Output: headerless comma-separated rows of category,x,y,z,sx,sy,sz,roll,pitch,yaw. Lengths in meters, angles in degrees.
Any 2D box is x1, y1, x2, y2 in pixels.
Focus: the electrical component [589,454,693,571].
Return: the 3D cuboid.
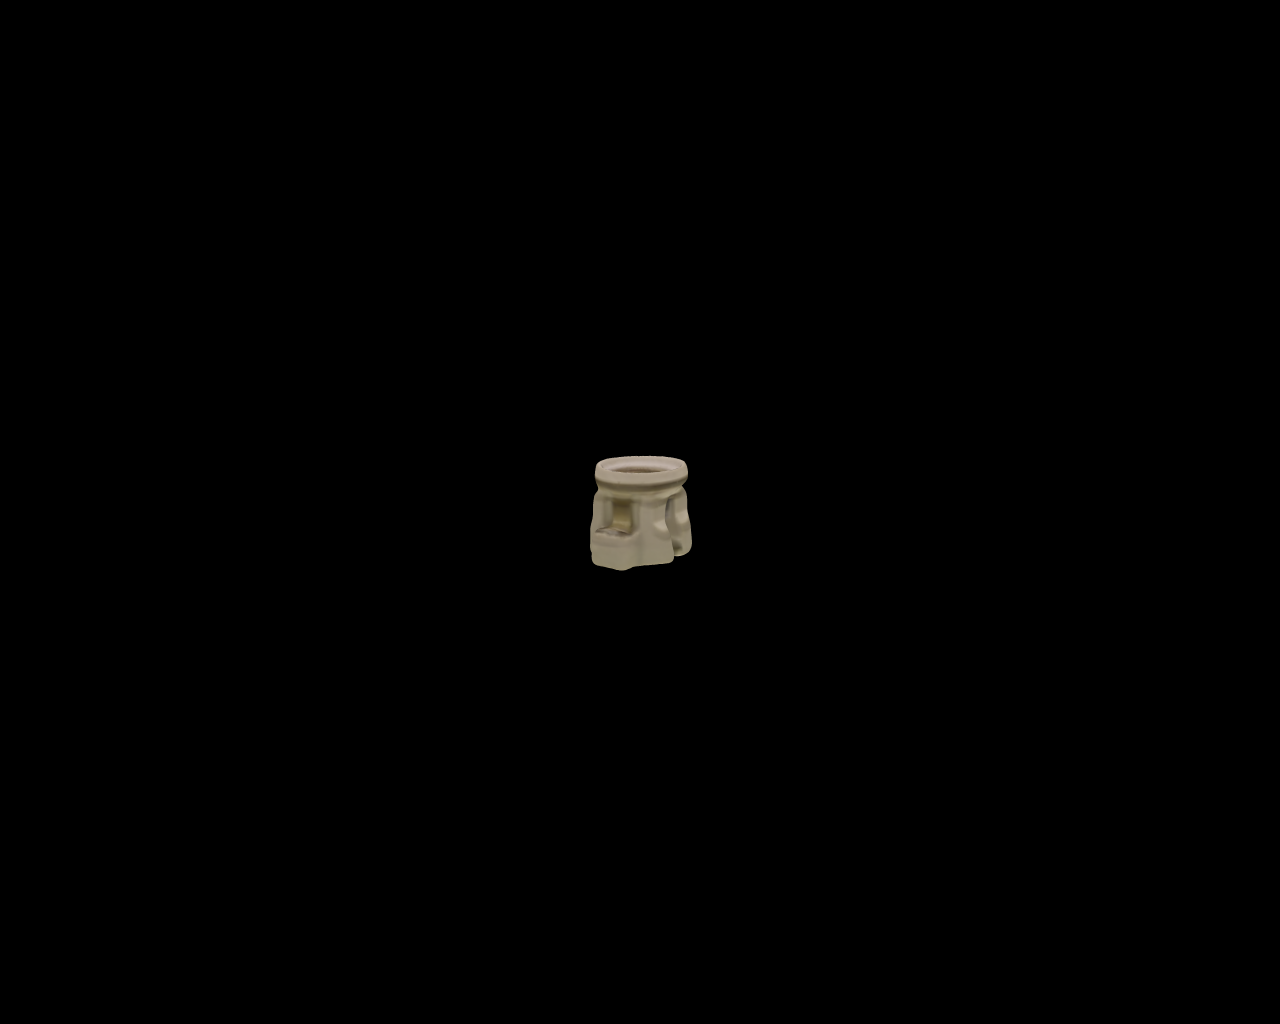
electrical component,0.001,-0.003,0.650,0.058,0.057,0.078,8,16,31
